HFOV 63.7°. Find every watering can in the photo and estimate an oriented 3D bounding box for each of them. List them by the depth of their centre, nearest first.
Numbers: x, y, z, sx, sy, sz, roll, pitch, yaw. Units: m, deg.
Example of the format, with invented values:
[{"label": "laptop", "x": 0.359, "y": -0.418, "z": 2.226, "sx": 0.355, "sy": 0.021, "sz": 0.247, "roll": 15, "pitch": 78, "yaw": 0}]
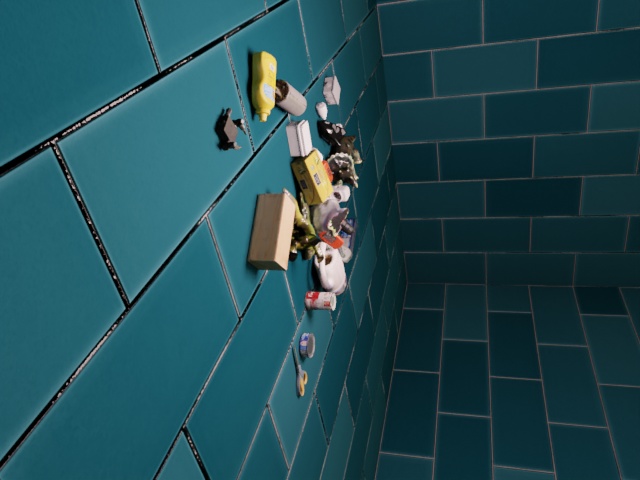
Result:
[{"label": "watering can", "x": 0.039, "y": 0.071, "z": 2.048, "sx": 0.356, "sy": 0.104, "sz": 0.219, "roll": -83, "pitch": 160, "yaw": -49}]

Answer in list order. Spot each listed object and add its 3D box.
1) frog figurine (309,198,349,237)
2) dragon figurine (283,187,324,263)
[{"label": "frog figurine", "x": 0.006, "y": -0.095, "z": 1.886, "sx": 0.123, "sy": 0.161, "sz": 0.135, "roll": -13, "pitch": 122, "yaw": -46}, {"label": "dragon figurine", "x": -0.069, "y": -0.069, "z": 1.760, "sx": 0.248, "sy": 0.122, "sz": 0.401, "roll": -97, "pitch": 176, "yaw": -52}]
